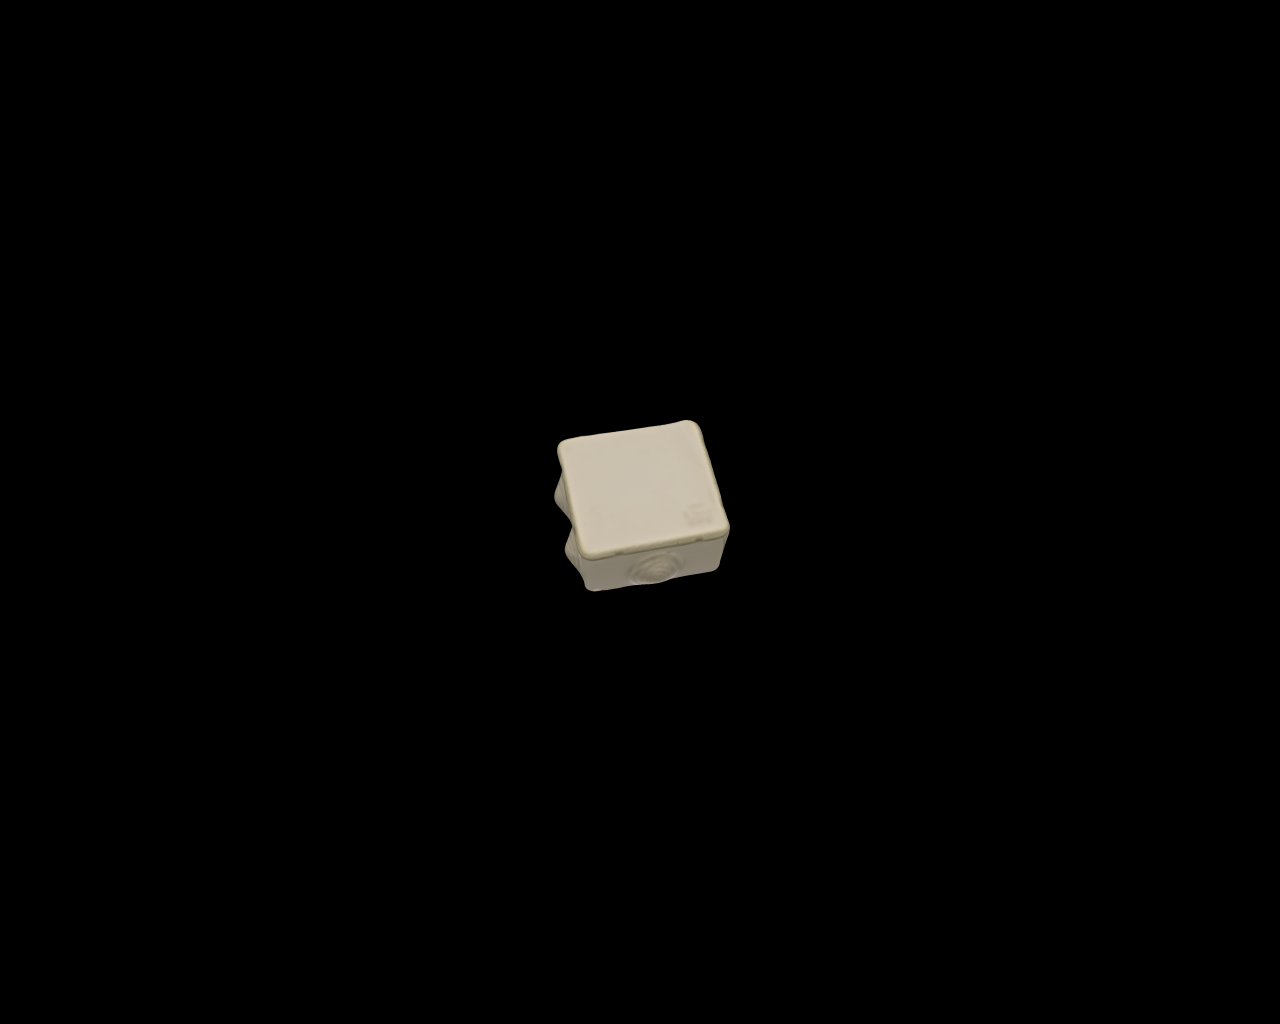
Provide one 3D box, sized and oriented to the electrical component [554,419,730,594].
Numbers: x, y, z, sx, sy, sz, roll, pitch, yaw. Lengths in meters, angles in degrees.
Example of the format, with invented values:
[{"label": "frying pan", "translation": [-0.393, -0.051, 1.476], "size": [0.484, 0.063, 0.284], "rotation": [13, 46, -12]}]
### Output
[{"label": "electrical component", "translation": [0.001, -0.003, 0.650], "size": [0.100, 0.100, 0.048], "rotation": [-9, -36, -7]}]
